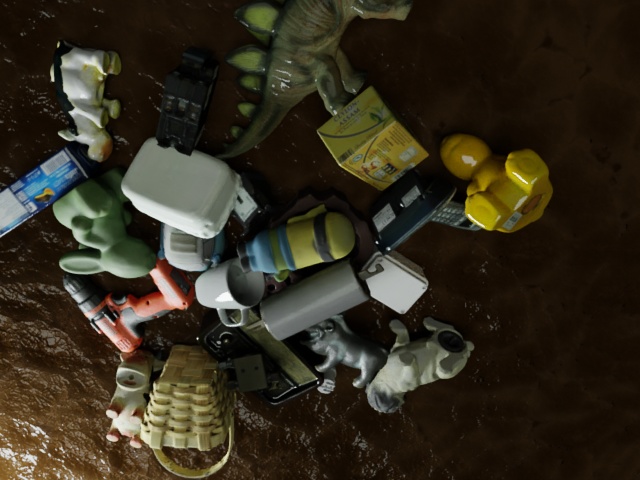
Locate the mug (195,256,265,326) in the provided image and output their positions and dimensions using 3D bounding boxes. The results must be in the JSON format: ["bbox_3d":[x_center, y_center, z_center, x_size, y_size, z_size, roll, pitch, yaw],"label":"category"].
[{"bbox_3d":[-0.151,0.087,0.883,0.107,0.081,0.109,-12,90,41],"label":"mug"}]

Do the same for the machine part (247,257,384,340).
[{"bbox_3d":[-0.008,0.096,0.872,0.243,0.079,0.079,-27,113,10],"label":"machine part"}]

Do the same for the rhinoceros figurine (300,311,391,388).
[{"bbox_3d":[0.029,0.179,0.951,0.190,0.073,0.112,27,129,11],"label":"rhinoceros figurine"}]

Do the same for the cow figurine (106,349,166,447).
[{"bbox_3d":[-0.348,0.287,1.017,0.085,0.127,0.194,12,130,-5],"label":"cow figurine"}]

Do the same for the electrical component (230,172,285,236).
[{"bbox_3d":[-0.121,-0.071,0.852,0.119,0.047,0.075,49,114,20],"label":"electrical component"}]

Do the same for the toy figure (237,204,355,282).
[{"bbox_3d":[-0.036,0.011,0.819,0.180,0.089,0.082,-14,121,-2],"label":"toy figure"}]

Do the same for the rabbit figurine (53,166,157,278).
[{"bbox_3d":[-0.342,-0.004,0.852,0.159,0.121,0.170,-28,103,17],"label":"rabbit figurine"}]

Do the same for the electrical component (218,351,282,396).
[{"bbox_3d":[-0.119,0.235,0.942,0.102,0.045,0.078,-18,87,6],"label":"electrical component"}]

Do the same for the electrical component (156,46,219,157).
[{"bbox_3d":[-0.187,-0.202,0.766,0.058,0.115,0.134,15,115,-12],"label":"electrical component"}]

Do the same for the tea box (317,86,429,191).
[{"bbox_3d":[0.081,-0.138,0.768,0.098,0.169,0.068,-37,68,15],"label":"tea box"}]

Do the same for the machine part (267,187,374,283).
[{"bbox_3d":[-0.002,-0.003,0.897,0.179,0.056,0.179,0,116,-1],"label":"machine part"}]

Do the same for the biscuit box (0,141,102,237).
[{"bbox_3d":[-0.446,-0.084,0.854,0.203,0.063,0.059,-29,112,13],"label":"biscuit box"}]

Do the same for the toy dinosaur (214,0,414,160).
[{"bbox_3d":[-0.022,-0.263,0.747,0.198,0.105,0.471,31,118,-6],"label":"toy dinosaur"}]

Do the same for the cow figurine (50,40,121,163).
[{"bbox_3d":[-0.351,-0.201,0.793,0.098,0.068,0.167,12,113,0],"label":"cow figurine"}]

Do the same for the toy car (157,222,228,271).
[{"bbox_3d":[-0.207,-0.010,0.869,0.109,0.103,0.161,6,118,-4],"label":"toy car"}]

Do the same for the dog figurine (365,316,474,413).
[{"bbox_3d":[0.184,0.249,1.008,0.172,0.121,0.190,9,130,-1],"label":"dog figurine"}]

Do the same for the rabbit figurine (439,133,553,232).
[{"bbox_3d":[0.260,-0.102,0.805,0.162,0.173,0.121,-2,129,-50],"label":"rabbit figurine"}]

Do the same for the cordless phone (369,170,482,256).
[{"bbox_3d":[0.187,-0.029,0.874,0.184,0.089,0.146,12,138,-36],"label":"cordless phone"}]

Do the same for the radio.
[{"bbox_3d":[-0.107,0.200,0.986,0.131,0.073,0.229,-35,110,15],"label":"radio"}]
